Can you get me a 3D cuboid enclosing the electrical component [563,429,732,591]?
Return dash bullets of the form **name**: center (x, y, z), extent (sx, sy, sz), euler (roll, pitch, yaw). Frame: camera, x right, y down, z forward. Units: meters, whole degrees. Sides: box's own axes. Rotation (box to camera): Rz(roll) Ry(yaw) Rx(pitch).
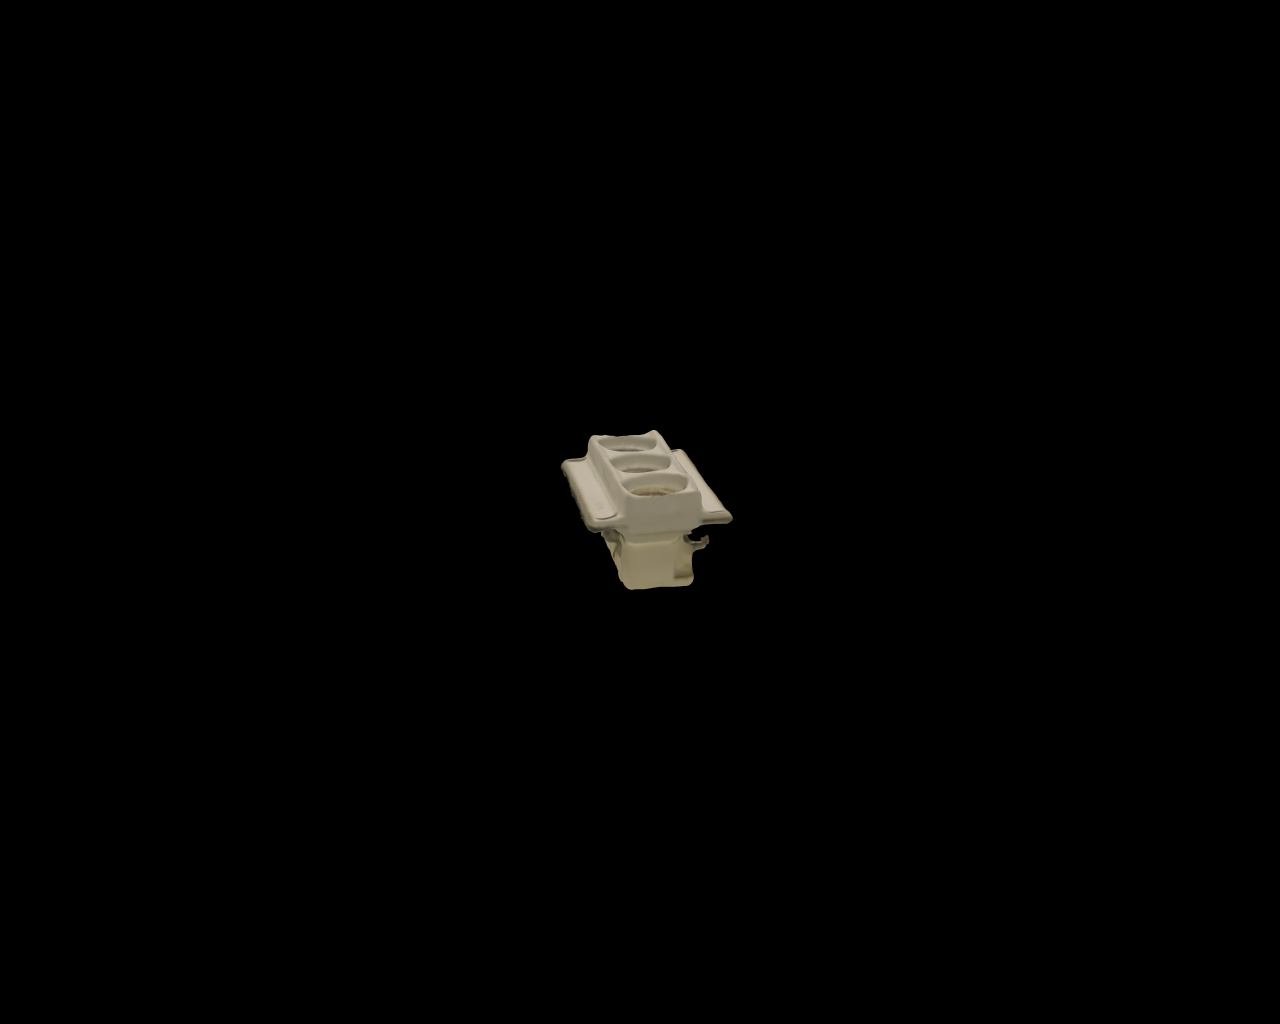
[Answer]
- **electrical component**: center (0.001, -0.003, 0.650), extent (0.079, 0.063, 0.121), euler (-4, 21, -11)
